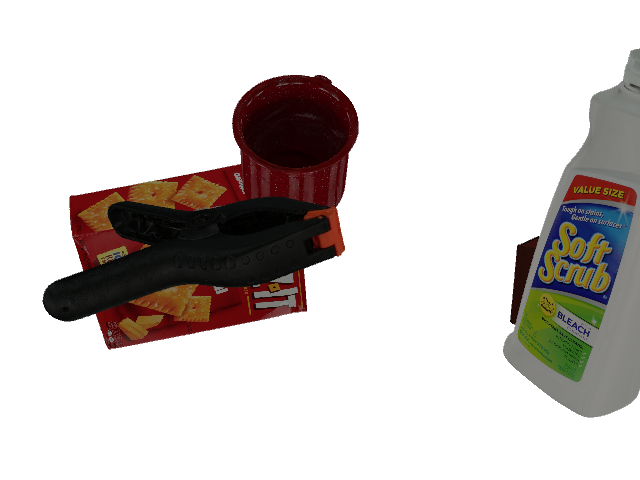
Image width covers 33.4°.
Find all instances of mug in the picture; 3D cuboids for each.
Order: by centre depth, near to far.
[{"bbox_3d":[-0.016,-0.075,0.820,0.093,0.117,0.081,15,-32,7],"label":"mug"}]

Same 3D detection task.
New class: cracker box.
[{"bbox_3d":[-0.126,0.016,1.059,0.213,0.164,0.072,-10,44,-6],"label":"cracker box"}]

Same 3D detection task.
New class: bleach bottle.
[{"bbox_3d":[0.189,-0.008,0.713,0.068,0.251,0.103,-16,36,-29],"label":"bleach bottle"}]

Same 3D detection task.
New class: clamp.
[{"bbox_3d":[-0.075,0.008,0.621,0.172,0.039,0.120,-4,34,24],"label":"clamp"}]

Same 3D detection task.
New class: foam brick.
[{"bbox_3d":[0.212,0.041,0.987,0.053,0.078,0.051,11,17,32],"label":"foam brick"}]
